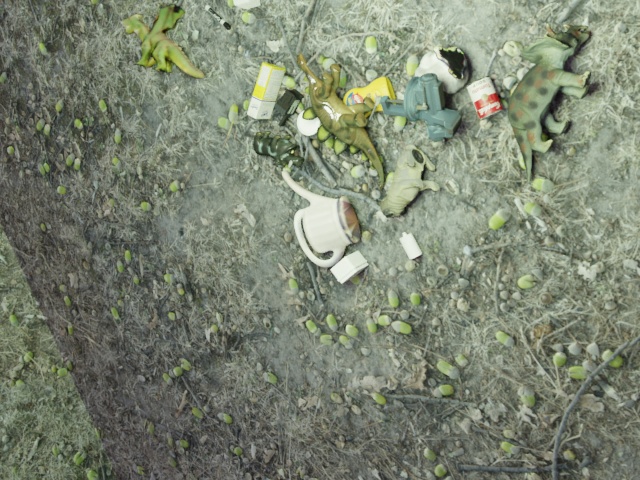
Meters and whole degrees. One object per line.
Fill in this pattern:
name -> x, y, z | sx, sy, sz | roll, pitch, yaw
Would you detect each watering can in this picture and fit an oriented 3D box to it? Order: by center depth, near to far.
watering can -> 0.005, -0.084, 1.660 | 0.223, 0.347, 0.105 | -17, 3, 27

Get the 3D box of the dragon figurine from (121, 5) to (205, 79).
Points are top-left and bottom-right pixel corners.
dragon figurine -> -0.544, -0.713, 1.820 | 0.412, 0.241, 0.122 | 17, 9, 21

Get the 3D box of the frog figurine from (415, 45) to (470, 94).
frog figurine -> 0.336, -0.462, 1.445 | 0.137, 0.125, 0.157 | 40, -25, -3
